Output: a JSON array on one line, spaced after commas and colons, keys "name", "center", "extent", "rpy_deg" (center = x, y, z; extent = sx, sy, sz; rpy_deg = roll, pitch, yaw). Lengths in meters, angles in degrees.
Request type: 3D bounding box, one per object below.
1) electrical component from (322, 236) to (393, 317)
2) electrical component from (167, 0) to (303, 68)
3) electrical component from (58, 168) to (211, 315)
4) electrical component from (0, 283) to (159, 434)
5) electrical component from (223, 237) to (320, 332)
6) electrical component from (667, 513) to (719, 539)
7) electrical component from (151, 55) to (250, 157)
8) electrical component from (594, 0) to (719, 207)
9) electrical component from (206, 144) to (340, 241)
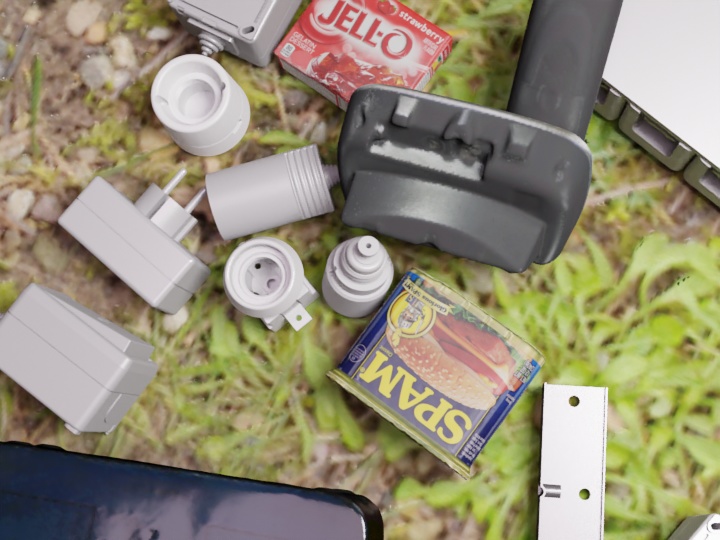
[{"name": "electrical component", "center": [0.000, 0.000, 0.637], "extent": [0.040, 0.078, 0.040], "rpy_deg": [3, 69, -7]}, {"name": "electrical component", "center": [-0.074, -0.174, 0.677], "extent": [0.062, 0.061, 0.096], "rpy_deg": [26, 85, 7]}, {"name": "electrical component", "center": [-0.126, -0.028, 0.666], "extent": [0.083, 0.047, 0.075], "rpy_deg": [40, 87, 10]}, {"name": "electrical component", "center": [-0.178, 0.048, 0.652], "extent": [0.096, 0.061, 0.061], "rpy_deg": [36, 86, 10]}, {"name": "electrical component", "center": [-0.055, 0.007, 0.650], "extent": [0.048, 0.055, 0.066], "rpy_deg": [-39, 80, -1]}, {"name": "electrical component", "center": [0.192, 0.181, 0.598], "extent": [0.062, 0.061, 0.096], "rpy_deg": [43, 79, 10]}, {"name": "electrical component", "center": [-0.101, -0.104, 0.676], "extent": [0.055, 0.047, 0.055], "rpy_deg": [-1, 81, 6]}, {"name": "electrical component", "center": [0.202, -0.110, 0.639], "extent": [0.150, 0.061, 0.089], "rpy_deg": [41, 87, 10]}, {"name": "electrical component", "center": [-0.050, -0.049, 0.664], "extent": [0.081, 0.043, 0.043], "rpy_deg": [-15, 80, 3]}]
